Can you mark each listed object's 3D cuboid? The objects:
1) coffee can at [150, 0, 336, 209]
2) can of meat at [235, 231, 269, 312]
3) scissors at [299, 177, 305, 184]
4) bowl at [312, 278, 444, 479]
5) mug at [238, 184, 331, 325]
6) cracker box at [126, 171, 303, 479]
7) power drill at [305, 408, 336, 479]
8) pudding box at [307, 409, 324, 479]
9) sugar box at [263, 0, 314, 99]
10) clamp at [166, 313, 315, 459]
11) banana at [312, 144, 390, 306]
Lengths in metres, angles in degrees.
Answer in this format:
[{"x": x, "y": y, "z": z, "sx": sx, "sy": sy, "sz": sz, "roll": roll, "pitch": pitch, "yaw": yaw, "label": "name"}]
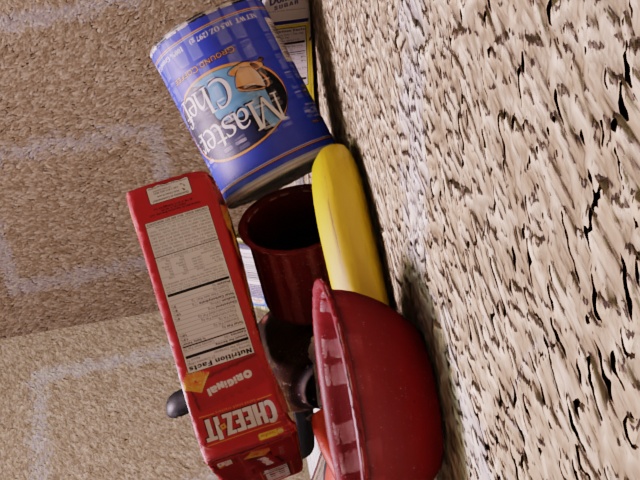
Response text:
[{"x": -0.060, "y": -0.110, "z": 0.860, "sx": 0.140, "sy": 0.102, "sz": 0.103, "roll": 63, "pitch": 175, "yaw": 1, "label": "coffee can"}, {"x": -0.038, "y": 0.018, "z": 1.130, "sx": 0.058, "sy": 0.101, "sz": 0.084, "roll": 5, "pitch": 115, "yaw": 38, "label": "can of meat"}, {"x": -0.009, "y": -0.009, "z": 1.204, "sx": 0.096, "sy": 0.016, "sz": 0.202, "roll": -115, "pitch": 16, "yaw": -66, "label": "scissors"}, {"x": 0.036, "y": 0.099, "z": 0.640, "sx": 0.162, "sy": 0.055, "sz": 0.162, "roll": 172, "pitch": 90, "yaw": -83, "label": "bowl"}, {"x": -0.003, "y": 0.018, "z": 0.850, "sx": 0.117, "sy": 0.093, "sz": 0.081, "roll": 23, "pitch": 139, "yaw": 40, "label": "mug"}, {"x": -0.076, "y": 0.075, "z": 0.824, "sx": 0.164, "sy": 0.072, "sz": 0.214, "roll": 84, "pitch": 167, "yaw": -69, "label": "cracker box"}, {"x": 0.033, "y": 0.219, "z": 0.766, "sx": 0.188, "sy": 0.057, "sz": 0.184, "roll": 97, "pitch": 152, "yaw": -43, "label": "power drill"}, {"x": 0.009, "y": 0.188, "z": 1.127, "sx": 0.114, "sy": 0.039, "sz": 0.090, "roll": 103, "pitch": 159, "yaw": -45, "label": "pudding box"}, {"x": -0.034, "y": -0.184, "z": 0.955, "sx": 0.176, "sy": 0.048, "sz": 0.093, "roll": 84, "pitch": 174, "yaw": -48, "label": "sugar box"}, {"x": -0.026, "y": 0.125, "z": 1.027, "sx": 0.210, "sy": 0.164, "sz": 0.036, "roll": -49, "pitch": 31, "yaw": 20, "label": "clamp"}, {"x": 0.024, "y": 0.005, "z": 0.750, "sx": 0.069, "sy": 0.037, "sz": 0.198, "roll": 47, "pitch": -151, "yaw": -59, "label": "banana"}]
